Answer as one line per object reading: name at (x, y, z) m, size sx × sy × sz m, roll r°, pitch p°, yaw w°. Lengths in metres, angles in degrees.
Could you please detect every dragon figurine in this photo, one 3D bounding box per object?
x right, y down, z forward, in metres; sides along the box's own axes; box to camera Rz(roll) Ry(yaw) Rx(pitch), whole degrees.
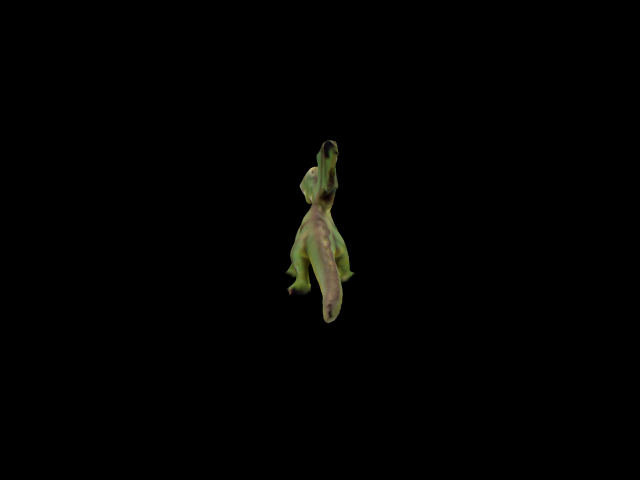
dragon figurine at (0.003, -0.043, 0.850) m, size 0.122 × 0.241 × 0.414 m, roll -1°, pitch 11°, yaw -7°
